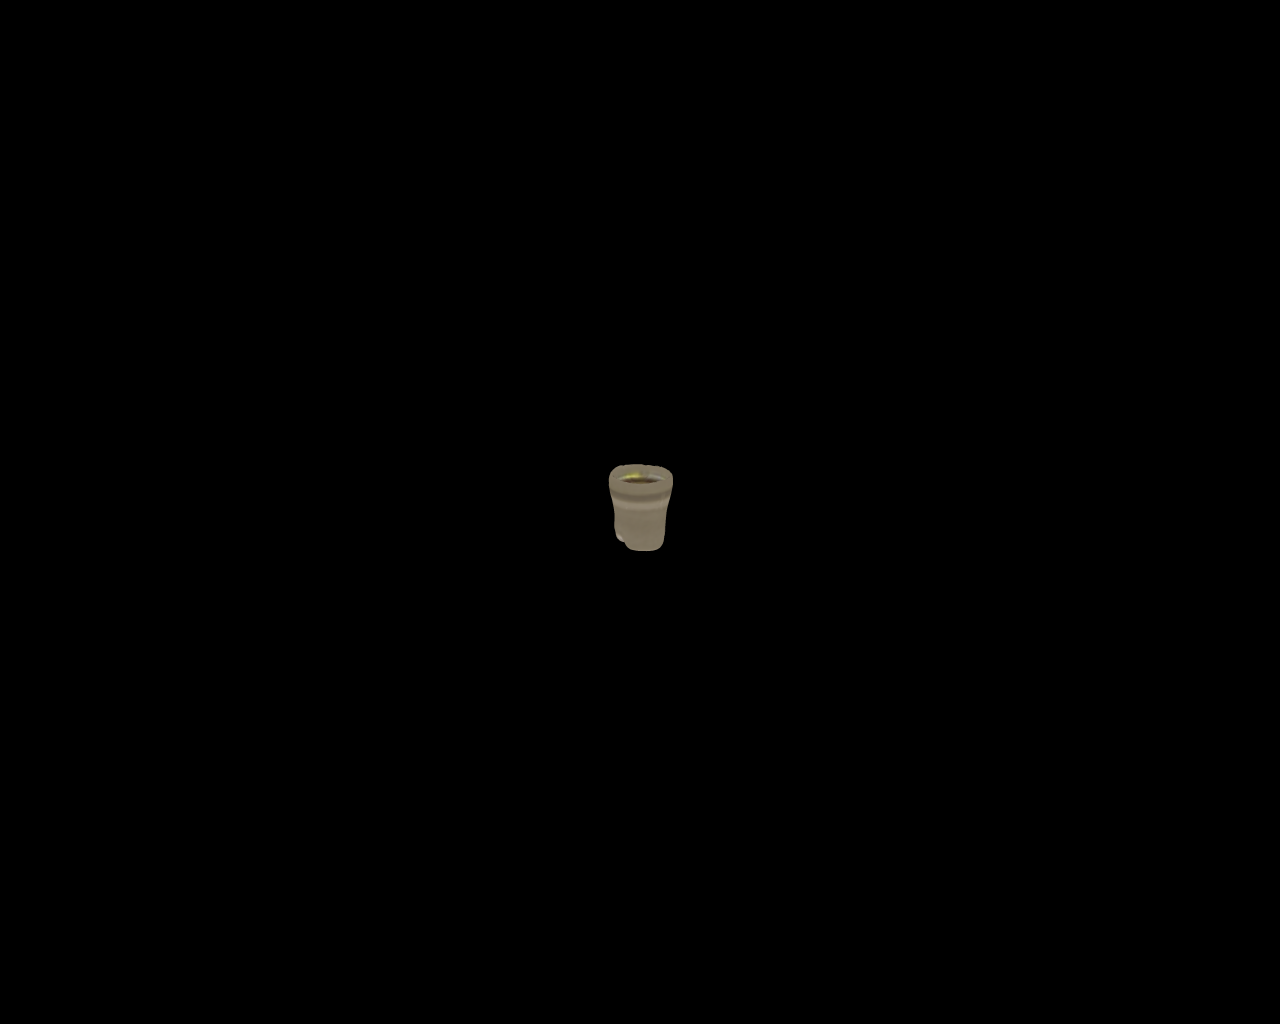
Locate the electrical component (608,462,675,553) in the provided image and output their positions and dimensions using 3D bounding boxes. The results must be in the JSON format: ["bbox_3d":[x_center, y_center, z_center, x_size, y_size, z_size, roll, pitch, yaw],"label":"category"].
[{"bbox_3d":[0.001,-0.003,0.650,0.040,0.046,0.040,0,20,0],"label":"electrical component"}]
